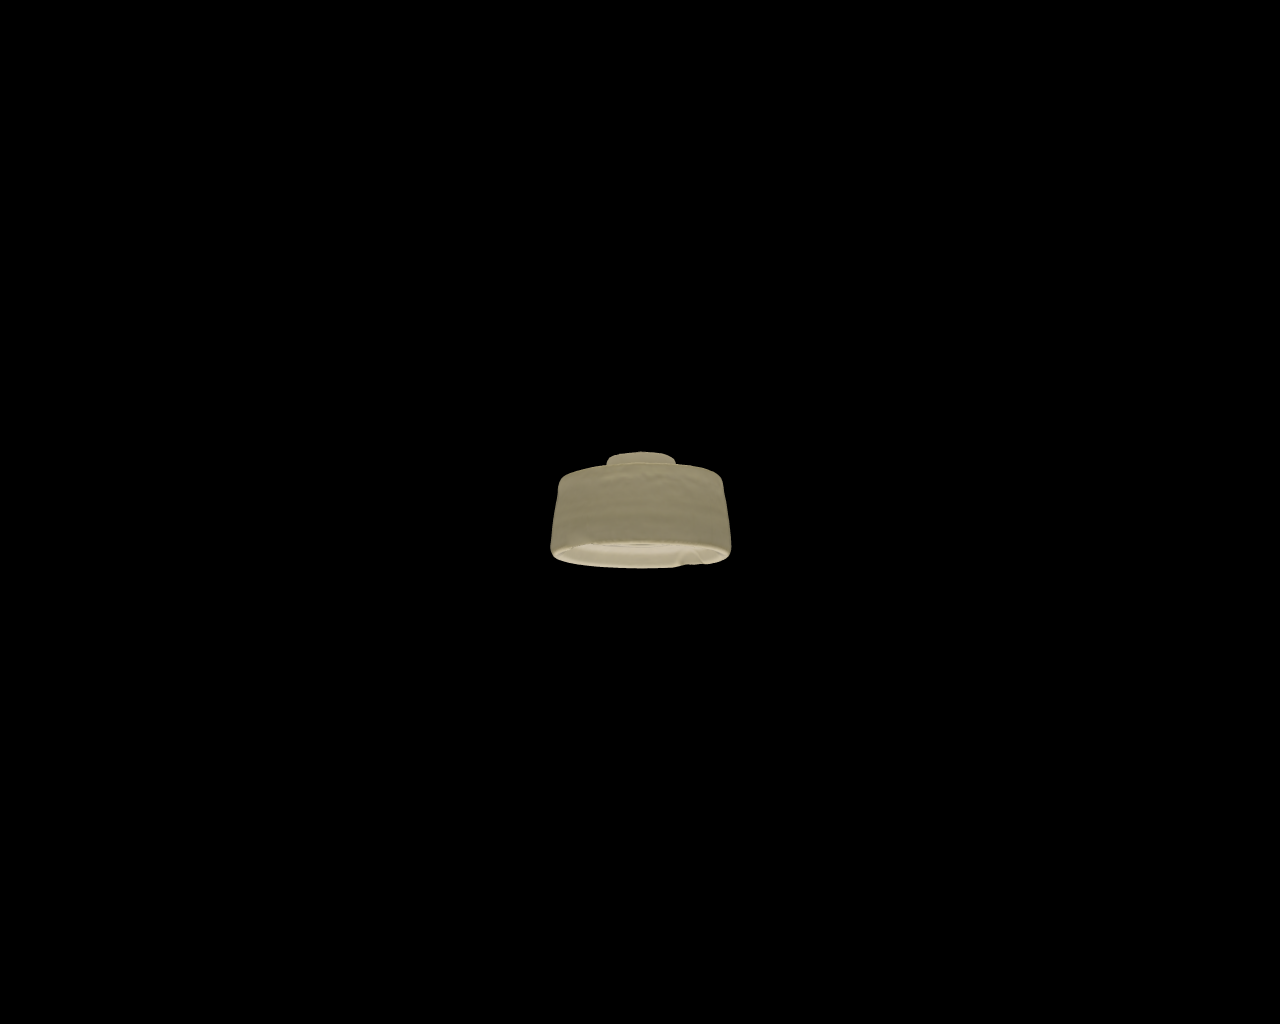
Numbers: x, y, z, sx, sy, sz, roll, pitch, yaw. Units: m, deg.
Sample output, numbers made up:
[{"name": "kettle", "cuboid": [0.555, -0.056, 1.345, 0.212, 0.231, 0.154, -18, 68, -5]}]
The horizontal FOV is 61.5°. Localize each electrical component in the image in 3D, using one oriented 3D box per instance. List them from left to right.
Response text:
[{"name": "electrical component", "cuboid": [0.001, -0.003, 0.650, 0.108, 0.060, 0.108, 0, -11, 0]}]
